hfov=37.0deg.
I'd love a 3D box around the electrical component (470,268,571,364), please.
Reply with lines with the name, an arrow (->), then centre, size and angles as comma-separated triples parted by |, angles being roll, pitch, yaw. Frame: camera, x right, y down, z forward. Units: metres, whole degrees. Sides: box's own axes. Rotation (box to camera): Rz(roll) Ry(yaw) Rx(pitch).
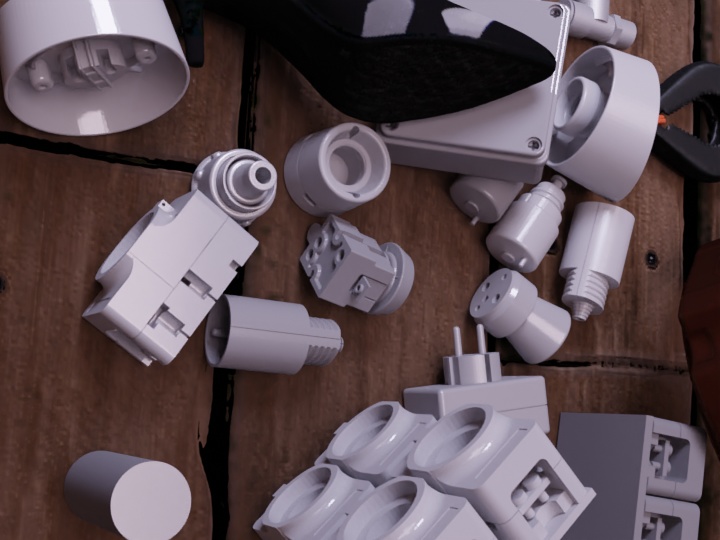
electrical component -> 0.108, 0.031, 0.731 | 0.055, 0.045, 0.045 | 37, 69, -19

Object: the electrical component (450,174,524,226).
electrical component -> 0.095, -0.068, 0.736 | 0.040, 0.040, 0.078 | 45, 67, -17

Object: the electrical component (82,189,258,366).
electrical component -> -0.111, 0.002, 0.614 | 0.056, 0.050, 0.089 | 42, 68, -18

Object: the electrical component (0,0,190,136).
electrical component -> -0.146, -0.117, 0.585 | 0.099, 0.099, 0.064 | -13, 84, -28

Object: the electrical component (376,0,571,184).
electrical component -> 0.074, -0.120, 0.697 | 0.109, 0.056, 0.108 | 9, 78, 8

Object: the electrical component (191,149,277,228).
electrical component -> -0.069, -0.051, 0.636 | 0.048, 0.062, 0.048 | 3, 83, -27

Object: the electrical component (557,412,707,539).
electrical component -> 0.179, 0.176, 0.726 | 0.062, 0.089, 0.150 | 14, 78, -26

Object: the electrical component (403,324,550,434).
electrical component -> 0.075, 0.074, 0.706 | 0.083, 0.047, 0.075 | -4, 87, -28

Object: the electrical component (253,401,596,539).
electrical component -> 0.023, 0.131, 0.594 | 0.105, 0.186, 0.060 | -43, 104, -25

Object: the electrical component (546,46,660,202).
electrical component -> 0.171, -0.103, 0.751 | 0.064, 0.099, 0.099 | 21, 75, -18

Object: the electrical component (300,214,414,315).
electrical component -> 0.000, 0.000, 0.672 | 0.055, 0.066, 0.048 | 23, 112, -32

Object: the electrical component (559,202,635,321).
electrical component -> 0.165, -0.003, 0.765 | 0.043, 0.043, 0.081 | 23, 74, -24

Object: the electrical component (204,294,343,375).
electrical component -> -0.048, 0.041, 0.648 | 0.081, 0.043, 0.043 | 9, 80, -27

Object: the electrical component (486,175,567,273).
electrical component -> 0.120, -0.034, 0.746 | 0.040, 0.040, 0.078 | 44, 67, -17

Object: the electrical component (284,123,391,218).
electrical component -> -0.013, -0.063, 0.675 | 0.055, 0.047, 0.055 | 3, 83, -28
